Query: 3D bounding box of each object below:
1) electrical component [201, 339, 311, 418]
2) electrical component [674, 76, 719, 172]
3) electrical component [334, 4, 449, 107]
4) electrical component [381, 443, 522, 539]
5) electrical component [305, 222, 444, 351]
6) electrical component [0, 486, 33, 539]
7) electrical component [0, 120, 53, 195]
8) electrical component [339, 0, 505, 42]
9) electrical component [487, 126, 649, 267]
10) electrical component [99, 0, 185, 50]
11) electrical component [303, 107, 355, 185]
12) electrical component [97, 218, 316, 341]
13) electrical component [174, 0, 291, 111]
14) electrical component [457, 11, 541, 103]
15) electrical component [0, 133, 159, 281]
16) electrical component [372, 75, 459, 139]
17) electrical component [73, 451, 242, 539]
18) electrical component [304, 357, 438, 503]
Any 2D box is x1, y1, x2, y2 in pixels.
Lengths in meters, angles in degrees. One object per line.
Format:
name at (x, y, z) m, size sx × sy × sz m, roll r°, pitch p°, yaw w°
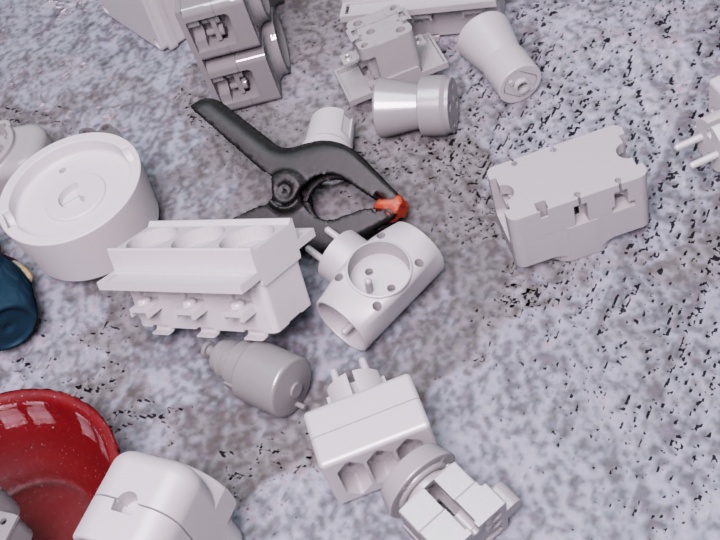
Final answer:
electrical component at (-0.067, 0.063, 0.673) m, size 0.078 × 0.040 × 0.040 m, roll 20°, pitch 60°, yaw 30°
electrical component at (0.243, -0.088, 0.695) m, size 0.077 × 0.047 × 0.065 m, roll -24°, pitch 49°, yaw -2°
electrical component at (0.021, -0.162, 0.813) m, size 0.081 × 0.063 × 0.042 m, roll -22°, pitch 50°, yaw -2°
electrical component at (0.045, 0.128, 0.584) m, size 0.066 × 0.048 × 0.055 m, roll -39°, pitch 59°, yaw -15°
electrical component at (0.000, 0.000, 0.696) m, size 0.079 × 0.044 × 0.077 m, roll 36°, pitch 69°, yaw 23°
electrical component at (-0.225, 0.132, 0.580) m, size 0.078 × 0.057 × 0.058 m, roll 5°, pitch 54°, yaw 21°
electrical component at (-0.284, -0.076, 0.841) m, size 0.095 × 0.059 × 0.053 m, roll -9°, pitch 50°, yaw 10°
electrical component at (0.052, -0.219, 0.850) m, size 0.121 × 0.063 × 0.078 m, roll -2°, pitch 52°, yaw 16°
electrical component at (0.134, -0.044, 0.688) m, size 0.089 × 0.055 × 0.050 m, roll -19°, pitch 49°, yaw 2°
electrical component at (-0.192, -0.261, 0.931) m, size 0.056 × 0.108 × 0.109 m, roll -39°, pitch 51°, yaw -19°
electrical component at (-0.023, -0.091, 0.786) m, size 0.040 × 0.040 × 0.046 m, roll -5°, pitch 46°, yaw 14°
electrical component at (-0.095, 0.005, 0.690) m, size 0.121 × 0.063 × 0.079 m, roll 1°, pitch 28°, yaw 35°
electrical component at (-0.103, -0.232, 0.881) m, size 0.060 × 0.105 × 0.186 m, roll -13°, pitch 50°, yaw 7°
electrical component at (0.106, -0.155, 0.798) m, size 0.044 × 0.044 × 0.065 m, roll -25°, pitch 54°, yaw -4°
electrical component at (-0.200, -0.041, 0.785) m, size 0.108 × 0.060 × 0.108 m, roll -9°, pitch 50°, yaw 10°
electrical component at (0.041, -0.119, 0.785) m, size 0.055 × 0.045 × 0.045 m, roll 0°, pitch 52°, yaw 17°
electrical component at (-0.105, 0.142, 0.584) m, size 0.054 × 0.095 × 0.059 m, roll 9°, pitch 55°, yaw 24°
electrical component at (0.003, 0.084, 0.630) m, size 0.066 × 0.047 × 0.076 m, roll -21°, pitch 49°, yaw 0°
